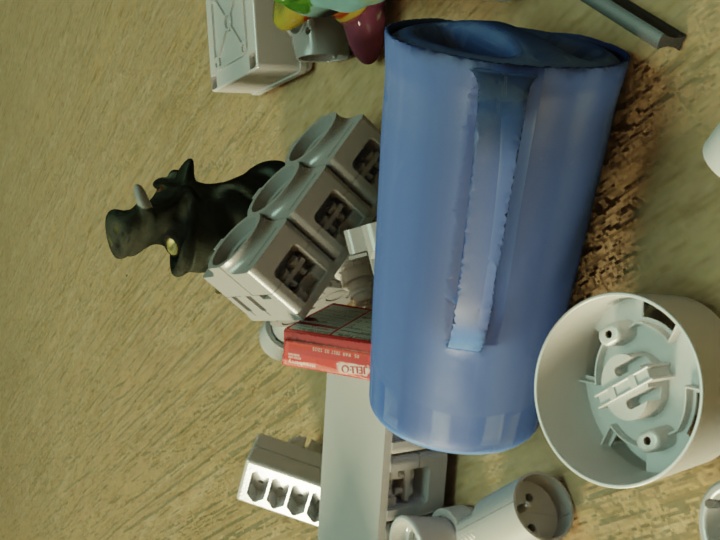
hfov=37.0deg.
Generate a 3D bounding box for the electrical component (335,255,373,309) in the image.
[{"bbox_3d":[0.000,0.000,0.833,0.040,0.040,0.078,-44,55,53],"label":"electrical component"}]

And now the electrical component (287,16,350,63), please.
[{"bbox_3d":[-0.039,-0.208,0.878,0.079,0.044,0.077,3,96,64],"label":"electrical component"}]

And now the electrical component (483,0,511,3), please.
[{"bbox_3d":[0.085,-0.210,0.644,0.089,0.056,0.050,-56,46,47],"label":"electrical component"}]

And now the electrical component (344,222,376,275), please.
[{"bbox_3d":[0.034,-0.009,0.746,0.058,0.078,0.057,-17,-87,-79],"label":"electrical component"}]

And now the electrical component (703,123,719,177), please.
[{"bbox_3d":[0.188,-0.069,0.494,0.044,0.044,0.065,66,149,32],"label":"electrical component"}]

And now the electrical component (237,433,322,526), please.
[{"bbox_3d":[-0.052,0.168,0.919,0.075,0.083,0.047,-67,-5,-58],"label":"electrical component"}]

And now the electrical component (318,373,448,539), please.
[{"bbox_3d":[0.020,0.142,0.790,0.089,0.062,0.150,24,113,58],"label":"electrical component"}]

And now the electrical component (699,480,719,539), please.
[{"bbox_3d":[0.192,0.118,0.498,0.055,0.047,0.055,10,102,60],"label":"electrical component"}]

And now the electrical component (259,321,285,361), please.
[{"bbox_3d":[-0.060,0.049,0.941,0.055,0.045,0.045,-55,47,48],"label":"electrical component"}]

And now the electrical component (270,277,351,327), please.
[{"bbox_3d":[-0.047,0.009,0.879,0.080,0.080,0.051,-49,56,51],"label":"electrical component"}]

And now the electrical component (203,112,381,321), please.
[{"bbox_3d":[-0.042,-0.040,0.797,0.150,0.062,0.089,-56,22,-20],"label":"electrical component"}]

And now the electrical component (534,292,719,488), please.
[{"bbox_3d":[0.145,0.060,0.556,0.099,0.064,0.099,10,102,60],"label":"electrical component"}]

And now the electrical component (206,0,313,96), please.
[{"bbox_3d":[-0.092,-0.219,0.959,0.109,0.056,0.108,-6,88,61],"label":"electrical component"}]

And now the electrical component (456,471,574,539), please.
[{"bbox_3d":[0.094,0.160,0.680,0.081,0.043,0.043,-47,53,52],"label":"electrical component"}]

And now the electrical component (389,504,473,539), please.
[{"bbox_3d":[0.055,0.187,0.740,0.045,0.055,0.045,10,102,60],"label":"electrical component"}]
